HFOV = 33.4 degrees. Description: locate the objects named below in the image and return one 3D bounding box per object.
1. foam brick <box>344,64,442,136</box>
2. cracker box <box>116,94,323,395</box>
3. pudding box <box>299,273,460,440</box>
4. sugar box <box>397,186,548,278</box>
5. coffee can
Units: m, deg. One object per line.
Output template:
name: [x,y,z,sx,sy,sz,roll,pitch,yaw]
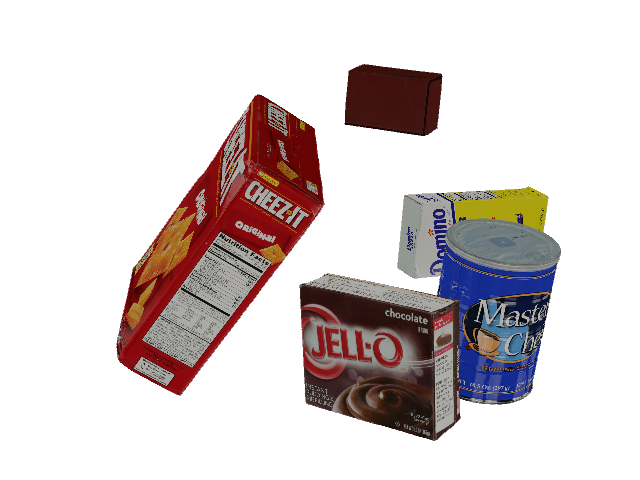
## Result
foam brick: [0.066,-0.129,0.974,0.078,0.051,0.053,10,18,18]
cracker box: [-0.088,-0.001,0.906,0.072,0.214,0.164,30,22,-17]
pudding box: [0.040,0.076,0.724,0.114,0.090,0.039,9,20,36]
sugar box: [0.179,-0.010,1.253,0.176,0.093,0.048,-6,21,-26]
coffee can: [0.156,0.063,0.978,0.103,0.140,0.103,5,23,-2]
